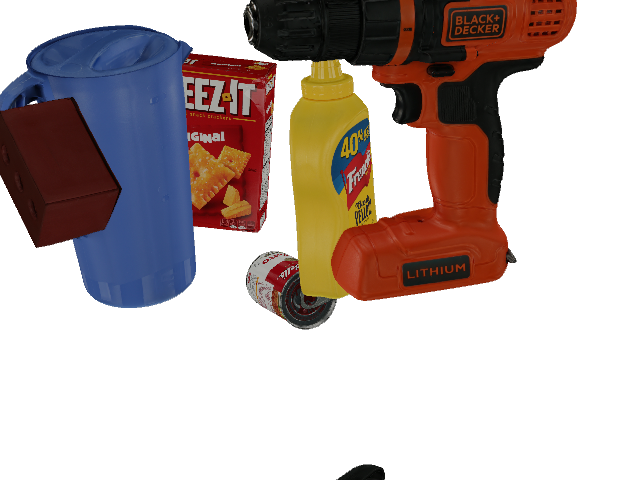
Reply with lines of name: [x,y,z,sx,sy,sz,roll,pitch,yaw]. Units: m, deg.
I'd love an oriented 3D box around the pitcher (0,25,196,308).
pitcher: [-0.187,-0.061,0.963,0.149,0.243,0.145,0,29,6]

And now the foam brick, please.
foam brick: [-0.172,-0.044,0.691,0.051,0.078,0.053,-18,-23,-33]

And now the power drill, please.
power drill: [0.047,-0.060,0.596,0.184,0.188,0.057,-6,30,-15]

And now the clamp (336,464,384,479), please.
clamp: [-0.042,0.199,0.633,0.210,0.036,0.164,-5,28,1]

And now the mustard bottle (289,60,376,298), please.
mustard bottle: [0.010,-0.057,0.859,0.058,0.192,0.096,6,24,26]

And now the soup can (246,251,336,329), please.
soup can: [-0.034,0.054,1.194,0.068,0.068,0.102,0,11,-26]

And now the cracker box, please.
cracker box: [-0.147,-0.124,1.359,0.164,0.214,0.072,7,24,5]
